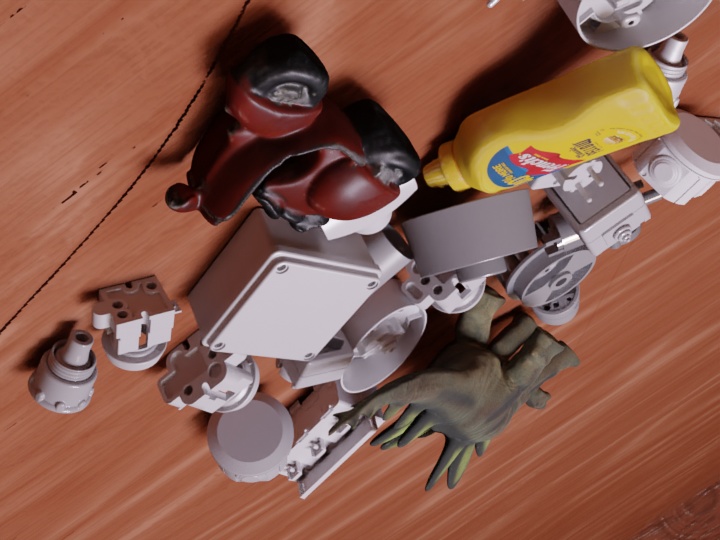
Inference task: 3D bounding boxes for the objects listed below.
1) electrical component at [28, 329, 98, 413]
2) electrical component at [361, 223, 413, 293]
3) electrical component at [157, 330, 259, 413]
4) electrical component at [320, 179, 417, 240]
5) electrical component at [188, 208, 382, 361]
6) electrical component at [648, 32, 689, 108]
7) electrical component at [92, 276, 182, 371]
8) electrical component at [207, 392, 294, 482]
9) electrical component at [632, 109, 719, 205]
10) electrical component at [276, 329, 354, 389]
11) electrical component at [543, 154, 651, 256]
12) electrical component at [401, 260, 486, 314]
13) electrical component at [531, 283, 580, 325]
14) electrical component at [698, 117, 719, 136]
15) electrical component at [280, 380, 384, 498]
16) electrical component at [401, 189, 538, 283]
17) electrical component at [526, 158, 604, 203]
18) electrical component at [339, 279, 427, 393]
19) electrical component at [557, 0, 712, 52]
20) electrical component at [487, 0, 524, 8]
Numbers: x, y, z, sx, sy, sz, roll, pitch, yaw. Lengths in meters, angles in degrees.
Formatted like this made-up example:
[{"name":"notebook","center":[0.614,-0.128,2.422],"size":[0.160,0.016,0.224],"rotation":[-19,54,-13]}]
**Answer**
[{"name":"electrical component","center":[-0.215,0.072,0.797],"size":[0.048,0.048,0.062],"rotation":[-2,134,-43]},{"name":"electrical component","center":[0.000,0.000,0.892],"size":[0.081,0.043,0.043],"rotation":[-41,151,17]},{"name":"electrical component","center":[-0.121,0.087,0.899],"size":[0.078,0.058,0.057],"rotation":[-38,149,12]},{"name":"electrical component","center":[0.002,-0.052,0.810],"size":[0.077,0.043,0.079],"rotation":[-30,152,-2]},{"name":"electrical component","center":[-0.059,0.014,0.833],"size":[0.109,0.056,0.108],"rotation":[11,131,-42]},{"name":"electrical component","center":[0.245,-0.163,0.871],"size":[0.048,0.048,0.062],"rotation":[-14,141,-30]},{"name":"electrical component","center":[-0.166,0.041,0.794],"size":[0.066,0.048,0.055],"rotation":[-15,140,-28]},{"name":"electrical component","center":[-0.102,0.159,1.011],"size":[0.080,0.080,0.051],"rotation":[-24,156,-14]},{"name":"electrical component","center":[0.292,-0.103,0.977],"size":[0.080,0.080,0.051],"rotation":[-7,148,-39]},{"name":"electrical component","center":[-0.050,0.073,0.936],"size":[0.047,0.065,0.076],"rotation":[-10,146,-33]},{"name":"electrical component","center":[0.205,-0.063,0.935],"size":[0.062,0.096,0.061],"rotation":[-36,148,8]},{"name":"electrical component","center":[0.080,0.006,0.965],"size":[0.078,0.058,0.057],"rotation":[-44,151,2]},{"name":"electrical component","center":[0.204,0.028,1.128],"size":[0.055,0.055,0.047],"rotation":[-32,156,2]},{"name":"electrical component","center":[0.337,-0.105,1.051],"size":[0.083,0.047,0.075],"rotation":[-3,142,-41]},{"name":"electrical component","center":[-0.039,0.162,1.092],"size":[0.063,0.078,0.121],"rotation":[25,122,-32]},{"name":"electrical component","center":[0.093,-0.023,0.878],"size":[0.108,0.060,0.108],"rotation":[-15,179,0]},{"name":"electrical component","center":[0.172,-0.090,0.880],"size":[0.047,0.076,0.065],"rotation":[-10,145,-34]},{"name":"electrical component","center":[0.013,0.057,0.974],"size":[0.099,0.064,0.099],"rotation":[-23,151,-14]},{"name":"electrical component","center":[0.186,-0.197,0.735],"size":[0.099,0.064,0.099],"rotation":[-24,151,-14]},{"name":"electrical component","center":[0.106,-0.197,0.678],"size":[0.079,0.043,0.077],"rotation":[-41,151,17]}]
